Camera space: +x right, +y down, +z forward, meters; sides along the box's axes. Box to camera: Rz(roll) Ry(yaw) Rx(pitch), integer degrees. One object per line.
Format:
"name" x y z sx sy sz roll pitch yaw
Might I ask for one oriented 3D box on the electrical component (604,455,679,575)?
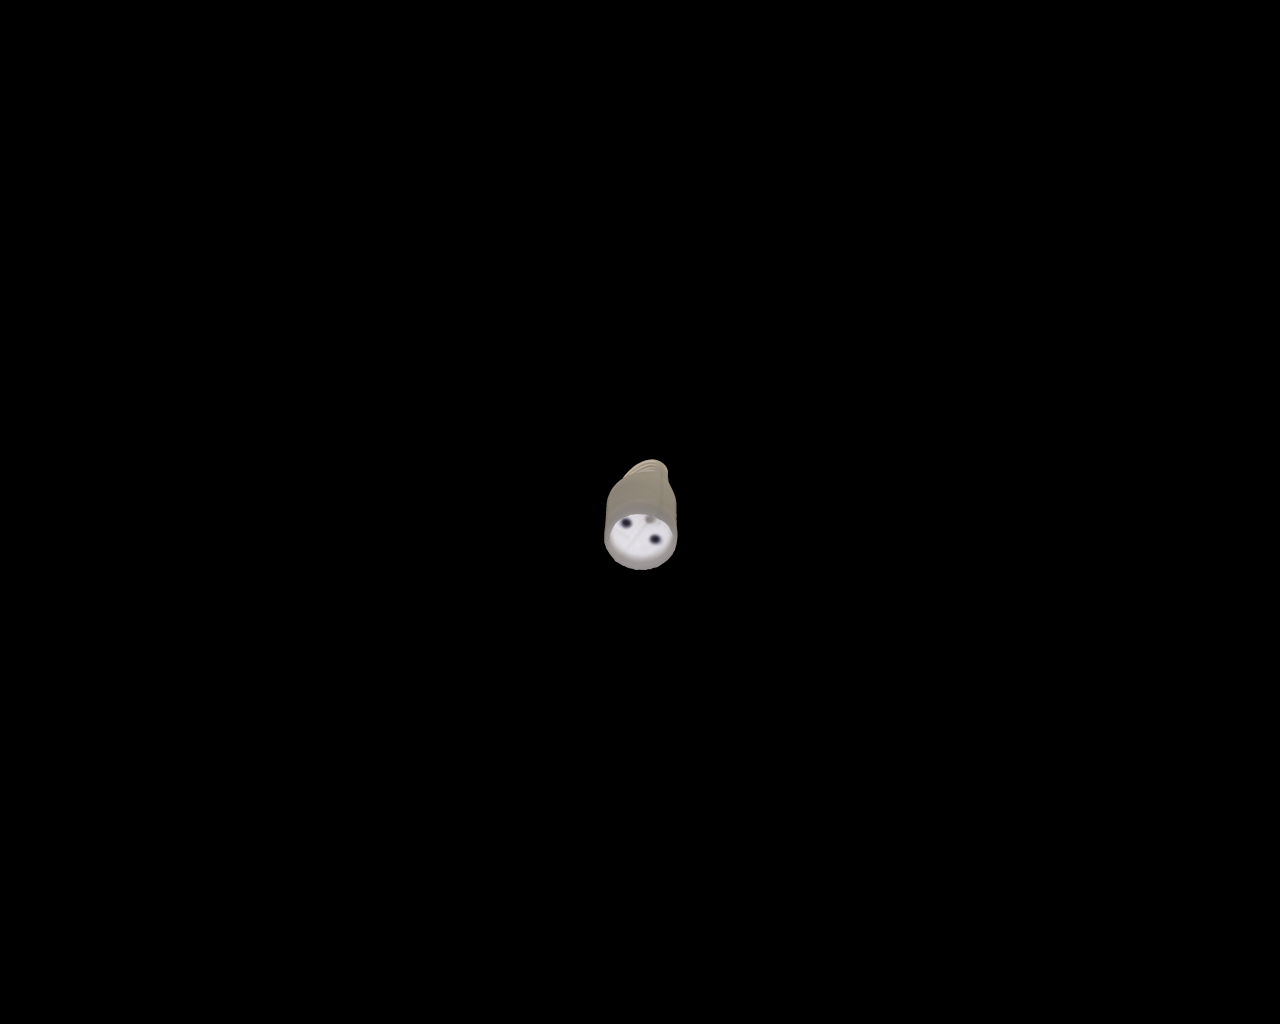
"electrical component" 0.001 -0.003 0.650 0.043 0.043 0.081 0 31 0
